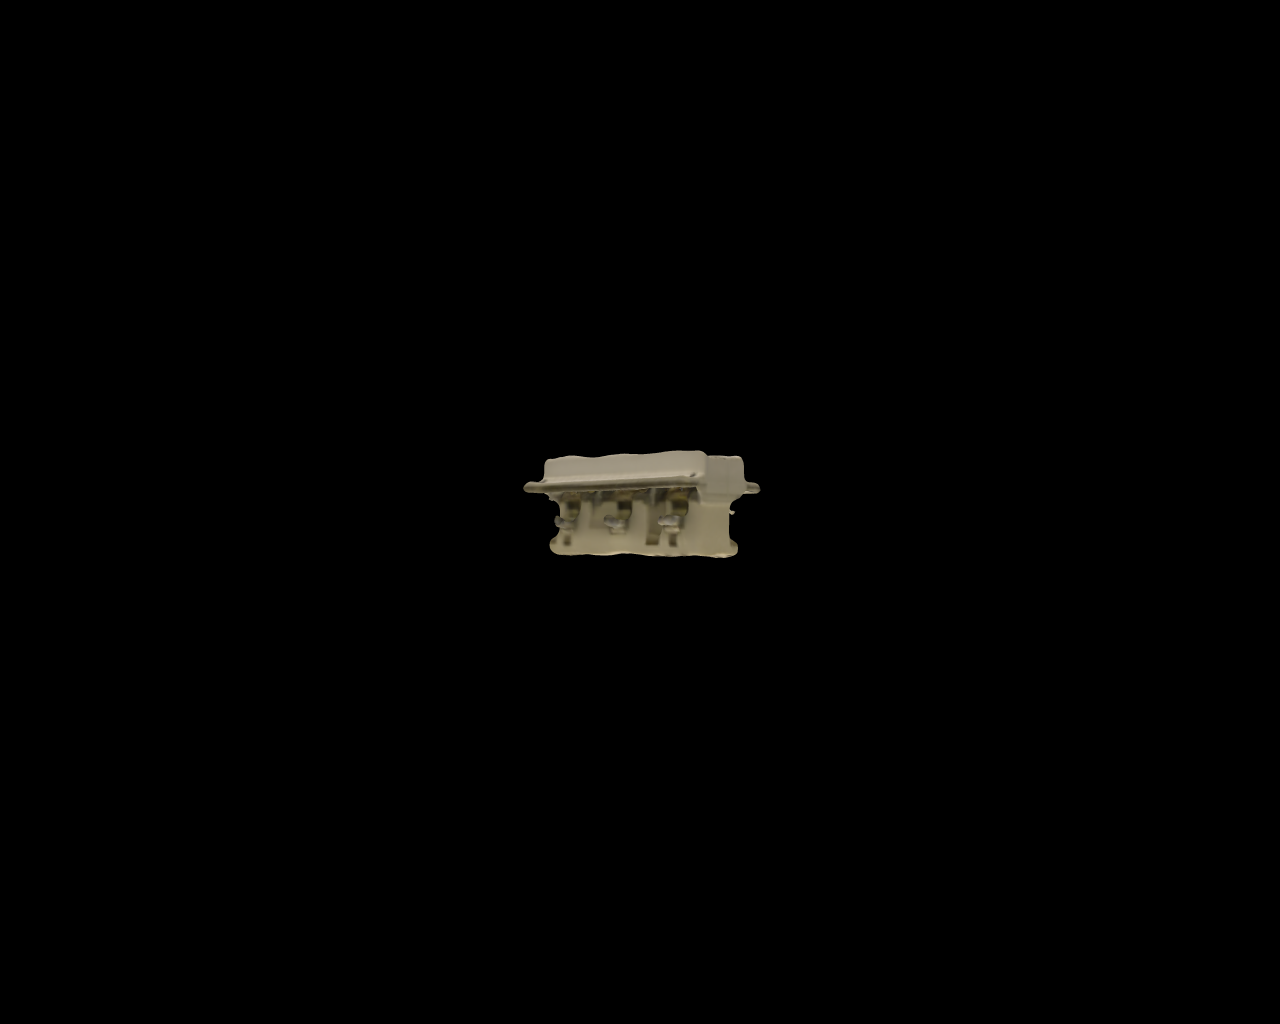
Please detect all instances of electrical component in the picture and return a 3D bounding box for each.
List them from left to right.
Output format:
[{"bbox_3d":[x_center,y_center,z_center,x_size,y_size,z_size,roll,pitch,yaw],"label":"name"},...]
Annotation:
[{"bbox_3d":[0.001,-0.003,0.650,0.121,0.063,0.079,0,0,37],"label":"electrical component"}]
